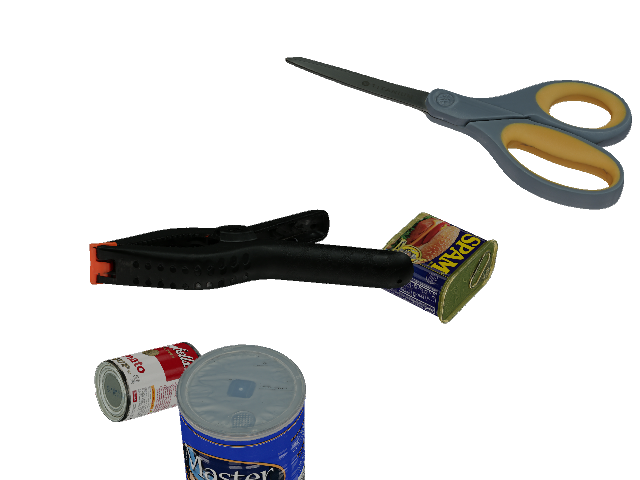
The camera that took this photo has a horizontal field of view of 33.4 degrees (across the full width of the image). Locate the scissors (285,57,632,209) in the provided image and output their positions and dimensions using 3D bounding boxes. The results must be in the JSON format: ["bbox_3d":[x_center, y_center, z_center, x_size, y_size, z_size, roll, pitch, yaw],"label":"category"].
[{"bbox_3d":[0.087,-0.082,0.602,0.202,0.016,0.096,33,56,23],"label":"scissors"}]

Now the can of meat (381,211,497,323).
[{"bbox_3d":[0.114,0.024,1.060,0.084,0.057,0.101,26,45,28],"label":"can of meat"}]

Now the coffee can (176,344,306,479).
[{"bbox_3d":[-0.063,0.172,0.882,0.103,0.140,0.103,0,37,0],"label":"coffee can"}]

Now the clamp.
[{"bbox_3d":[-0.051,0.011,0.737,0.209,0.036,0.165,-6,14,-27],"label":"clamp"}]

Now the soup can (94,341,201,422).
[{"bbox_3d":[-0.183,0.152,1.149,0.102,0.068,0.069,-10,6,-41],"label":"soup can"}]
